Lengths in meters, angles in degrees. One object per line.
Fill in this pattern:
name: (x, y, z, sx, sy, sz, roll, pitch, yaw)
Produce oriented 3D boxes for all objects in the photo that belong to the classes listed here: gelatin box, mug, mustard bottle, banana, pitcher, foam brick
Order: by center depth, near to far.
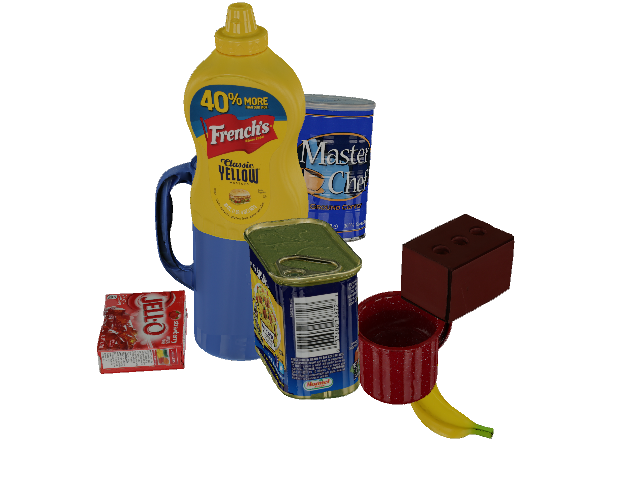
foam brick: (0.109, 0.021, 0.845, 0.078, 0.051, 0.053, -25, 38, -36)
mustard bottle: (-0.060, -0.094, 0.852, 0.096, 0.192, 0.058, 6, 30, 13)
gelatin box: (-0.156, 0.079, 0.945, 0.073, 0.030, 0.089, -3, 31, -3)
mug: (0.087, 0.106, 1.087, 0.117, 0.081, 0.093, -27, 42, -30)
banana: (0.136, 0.184, 1.268, 0.069, 0.037, 0.198, 9, 21, -19)
pitcher: (-0.104, 0.016, 1.274, 0.149, 0.243, 0.144, 21, 27, 32)

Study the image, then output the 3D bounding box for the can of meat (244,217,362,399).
can of meat: (-0.011, 0.042, 0.672, 0.057, 0.084, 0.102, -8, 21, -15)

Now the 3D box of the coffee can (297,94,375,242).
coffee can: (0.001, -0.077, 1.102, 0.103, 0.140, 0.103, 3, 12, -1)
